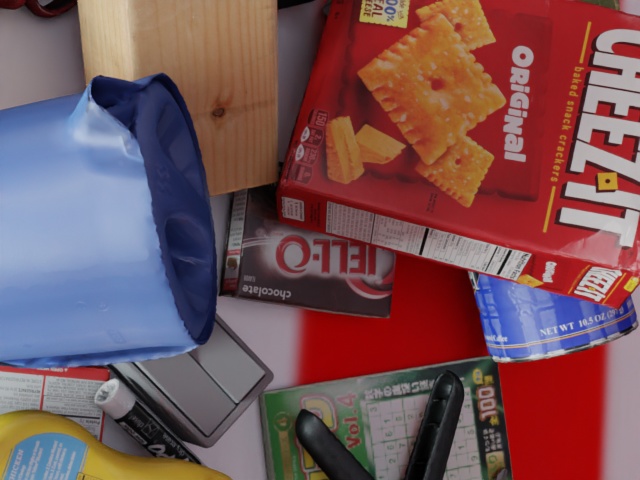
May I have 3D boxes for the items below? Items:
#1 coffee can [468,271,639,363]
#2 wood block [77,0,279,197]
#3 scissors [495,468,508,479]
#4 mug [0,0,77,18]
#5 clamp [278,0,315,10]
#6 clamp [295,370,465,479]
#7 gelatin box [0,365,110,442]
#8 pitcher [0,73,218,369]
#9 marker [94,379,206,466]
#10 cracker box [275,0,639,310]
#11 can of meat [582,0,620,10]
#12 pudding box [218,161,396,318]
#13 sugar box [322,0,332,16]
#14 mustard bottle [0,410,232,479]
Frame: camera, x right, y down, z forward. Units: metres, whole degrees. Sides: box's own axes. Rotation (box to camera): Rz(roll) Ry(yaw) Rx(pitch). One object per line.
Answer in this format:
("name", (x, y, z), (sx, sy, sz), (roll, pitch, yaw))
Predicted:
("coffee can", (0.148, 0.002, 0.725), (0.102, 0.103, 0.140), (-16, 92, -24))
("wood block", (-0.081, -0.133, 0.594), (0.090, 0.090, 0.206), (-14, 122, -25))
("scissors", (0.080, 0.254, 0.716), (0.096, 0.016, 0.202), (5, 86, -20))
("mug", (-0.171, -0.186, 0.619), (0.081, 0.093, 0.117), (-49, 132, -24))
("clamp", (-0.004, -0.228, 0.704), (0.210, 0.036, 0.164), (-40, 76, -11))
("clamp", (0.060, 0.170, 0.692), (0.120, 0.039, 0.171), (-20, 98, -18))
("gelatin box", (-0.165, 0.114, 0.620), (0.073, 0.030, 0.089), (9, 82, -24))
("pitcher", (-0.175, 0.009, 0.538), (0.243, 0.145, 0.149), (-8, 95, 6))
("marker", (-0.090, 0.128, 0.642), (0.020, 0.020, 0.121), (-50, 121, -19))
("cracker box", (0.096, -0.068, 0.635), (0.214, 0.072, 0.164), (14, 72, 6))
("can of meat", (0.154, -0.129, 0.749), (0.057, 0.084, 0.102), (20, 78, -21))
("pudding box", (-0.005, 0.001, 0.694), (0.113, 0.039, 0.090), (9, 82, -22))
("sugar box", (0.092, -0.192, 0.749), (0.093, 0.048, 0.176), (44, 69, -13))
("mustard bottle", (-0.145, 0.145, 0.576), (0.191, 0.058, 0.096), (25, 75, -21))
